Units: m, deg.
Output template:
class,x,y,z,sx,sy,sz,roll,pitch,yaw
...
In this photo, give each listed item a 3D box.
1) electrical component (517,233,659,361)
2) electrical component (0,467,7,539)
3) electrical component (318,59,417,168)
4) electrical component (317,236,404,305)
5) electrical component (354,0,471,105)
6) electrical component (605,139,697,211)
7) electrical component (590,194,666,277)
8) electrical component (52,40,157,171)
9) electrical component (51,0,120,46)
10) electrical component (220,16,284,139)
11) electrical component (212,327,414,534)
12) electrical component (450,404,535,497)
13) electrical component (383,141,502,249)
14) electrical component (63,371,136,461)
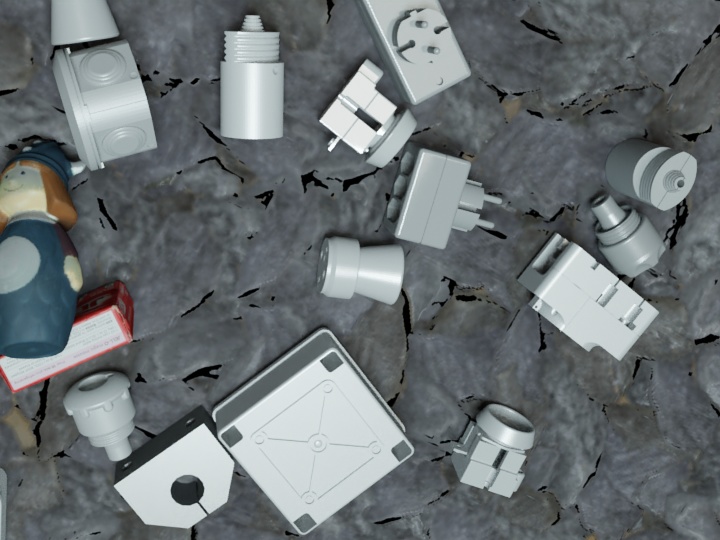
class,x,y,z,sx,sy,sz,roll,pitch,yaw
electrical component,0.170,0.023,0.816,0.089,0.050,0.055,37,95,-16
electrical component,-0.296,0.202,0.769,0.078,0.057,0.113,3,103,-11
electrical component,0.006,-0.105,0.757,0.055,0.048,0.066,38,94,-9
electrical component,0.000,0.000,0.781,0.055,0.045,0.045,7,102,-12
electrical component,0.040,-0.159,0.733,0.047,0.075,0.083,-28,107,-3
electrical component,0.216,-0.069,0.785,0.043,0.081,0.043,-3,104,-10
electrical component,0.198,-0.029,0.812,0.043,0.043,0.062,-39,106,1
electrical component,-0.168,-0.109,0.705,0.051,0.080,0.080,-17,106,-12
electrical component,-0.184,-0.177,0.702,0.045,0.045,0.055,-10,105,-8
electrical component,-0.074,-0.132,0.735,0.043,0.043,0.081,-1,104,-10
electrical component,-0.035,0.119,0.798,0.109,0.056,0.108,-37,107,0
electrical component,0.105,0.138,0.836,0.066,0.048,0.055,20,107,-15
electrical component,0.065,-0.050,0.780,0.077,0.047,0.065,14,101,-14
electrical component,-0.182,0.107,0.775,0.048,0.048,0.062,-17,113,-6
